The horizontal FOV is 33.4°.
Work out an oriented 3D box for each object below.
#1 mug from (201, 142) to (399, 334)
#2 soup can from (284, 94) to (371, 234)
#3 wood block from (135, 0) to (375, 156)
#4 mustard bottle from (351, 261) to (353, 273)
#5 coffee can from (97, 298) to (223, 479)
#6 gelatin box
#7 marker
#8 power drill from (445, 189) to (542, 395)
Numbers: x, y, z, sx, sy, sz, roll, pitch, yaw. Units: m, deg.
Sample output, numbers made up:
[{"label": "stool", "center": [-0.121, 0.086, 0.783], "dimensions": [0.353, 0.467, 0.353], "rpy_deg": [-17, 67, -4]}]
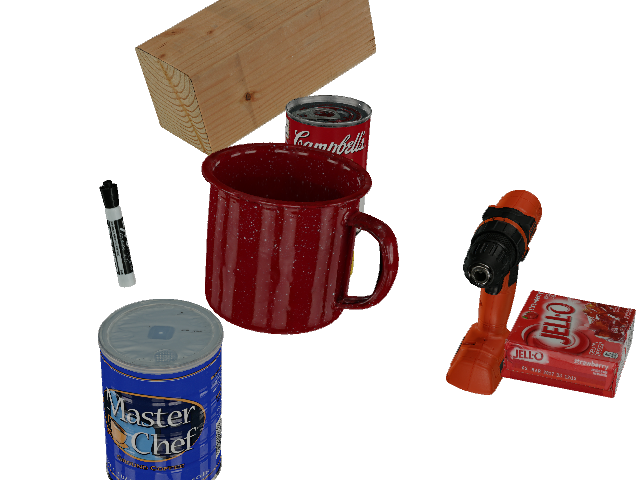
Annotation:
[{"label": "mug", "center": [-0.011, 0.002, 0.589], "dimensions": [0.117, 0.081, 0.093], "rpy_deg": [16, 26, 21]}, {"label": "soup can", "center": [0.004, -0.058, 0.855], "dimensions": [0.068, 0.102, 0.068], "rpy_deg": [2, 26, -1]}, {"label": "wood block", "center": [-0.056, -0.179, 1.003], "dimensions": [0.205, 0.091, 0.090], "rpy_deg": [-36, 45, -24]}, {"label": "mustard bottle", "center": [-0.006, -0.049, 1.186], "dimensions": [0.096, 0.192, 0.058], "rpy_deg": [-1, 18, -16]}, {"label": "coffee can", "center": [-0.135, 0.135, 0.911], "dimensions": [0.103, 0.140, 0.103], "rpy_deg": [2, 29, -1]}, {"label": "gelatin box", "center": [0.167, 0.067, 0.712], "dimensions": [0.073, 0.030, 0.089], "rpy_deg": [10, 23, 21]}, {"label": "marker", "center": [-0.220, -0.007, 1.160], "dimensions": [0.020, 0.121, 0.020], "rpy_deg": [-6, 22, 2]}, {"label": "power drill", "center": [0.172, 0.058, 1.072], "dimensions": [0.057, 0.188, 0.184], "rpy_deg": [17, 28, 18]}]
